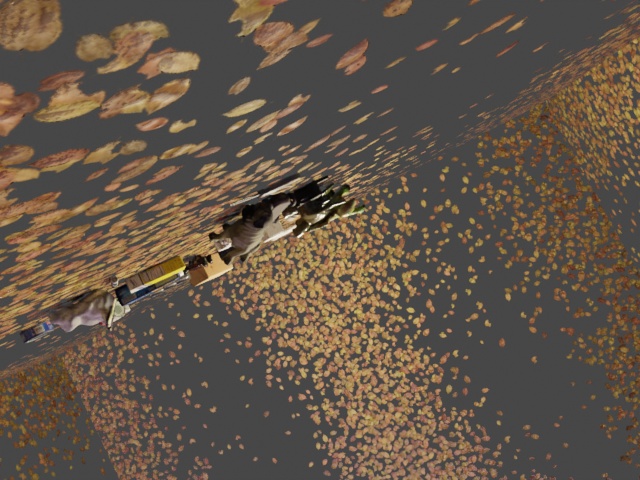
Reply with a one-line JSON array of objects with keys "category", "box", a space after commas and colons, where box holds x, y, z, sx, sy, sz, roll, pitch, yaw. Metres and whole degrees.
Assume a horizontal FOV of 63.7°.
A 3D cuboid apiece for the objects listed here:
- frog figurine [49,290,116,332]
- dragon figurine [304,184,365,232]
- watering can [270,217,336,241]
[{"category": "frog figurine", "box": [-0.653, 0.194, 1.423, 0.159, 0.123, 0.137, 11, 175, -17]}, {"category": "dragon figurine", "box": [0.006, -0.095, 1.891, 0.406, 0.121, 0.246, -18, -169, 47]}, {"category": "watering can", "box": [-0.042, -0.092, 2.203, 0.346, 0.104, 0.225, -25, -179, 13]}]
